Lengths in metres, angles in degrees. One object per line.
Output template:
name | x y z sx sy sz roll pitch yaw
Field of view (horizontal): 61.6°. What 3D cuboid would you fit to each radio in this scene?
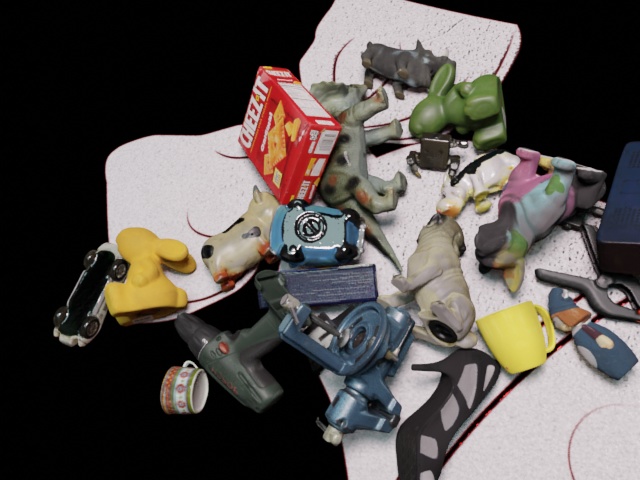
radio | 0.510 -0.052 0.807 0.131 0.073 0.229 7 52 38

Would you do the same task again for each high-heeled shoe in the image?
high-heeled shoe | 0.194 0.282 0.787 0.145 0.086 0.248 7 80 -12

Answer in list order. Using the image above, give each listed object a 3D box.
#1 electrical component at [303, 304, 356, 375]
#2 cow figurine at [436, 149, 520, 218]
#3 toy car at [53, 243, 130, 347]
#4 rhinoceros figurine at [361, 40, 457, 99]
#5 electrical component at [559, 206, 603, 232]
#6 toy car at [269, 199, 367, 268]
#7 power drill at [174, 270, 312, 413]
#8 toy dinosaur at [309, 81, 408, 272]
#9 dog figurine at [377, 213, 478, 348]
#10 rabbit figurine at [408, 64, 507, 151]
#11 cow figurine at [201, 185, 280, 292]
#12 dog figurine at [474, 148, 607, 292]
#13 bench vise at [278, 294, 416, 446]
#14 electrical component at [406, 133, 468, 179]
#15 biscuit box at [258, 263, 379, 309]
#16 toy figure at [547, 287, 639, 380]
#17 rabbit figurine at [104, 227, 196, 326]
electrical component | 0.017 0.156 0.881 0.119 0.047 0.075 -40 65 -8
cow figurine | 0.268 -0.101 0.932 0.167 0.068 0.098 -21 58 -2
toy car | -0.421 0.100 0.997 0.074 0.056 0.201 17 72 12
rhinoceros figurine | 0.172 -0.342 1.065 0.191 0.073 0.112 17 60 21
electrical component | 0.422 -0.046 0.900 0.094 0.021 0.063 23 73 20
toy car | -0.002 -0.003 0.921 0.162 0.103 0.109 4 71 4
power drill | -0.123 0.146 0.863 0.232 0.086 0.207 46 107 19
toy dinosaur | 0.052 -0.137 0.975 0.192 0.131 0.404 -8 71 28
dog figurine | 0.208 0.060 0.855 0.172 0.121 0.190 45 60 2
rabbit figurine | 0.243 -0.246 0.981 0.170 0.121 0.159 -8 61 25
cow figurine | -0.127 -0.011 0.971 0.195 0.085 0.127 -34 70 -3
dog figurine | 0.338 -0.028 0.853 0.109 0.191 0.219 40 116 51
bench vise | 0.027 0.167 0.772 0.240 0.129 0.223 38 87 -21
electrical component | 0.209 -0.149 0.970 0.102 0.078 0.045 14 45 11
biscuit box | -0.004 0.077 0.906 0.203 0.059 0.062 -5 88 10
toy figure | 0.395 0.135 0.799 0.058 0.064 0.155 -25 57 -25
rabbit figurine | -0.308 0.049 0.955 0.162 0.121 0.173 -18 67 -6
